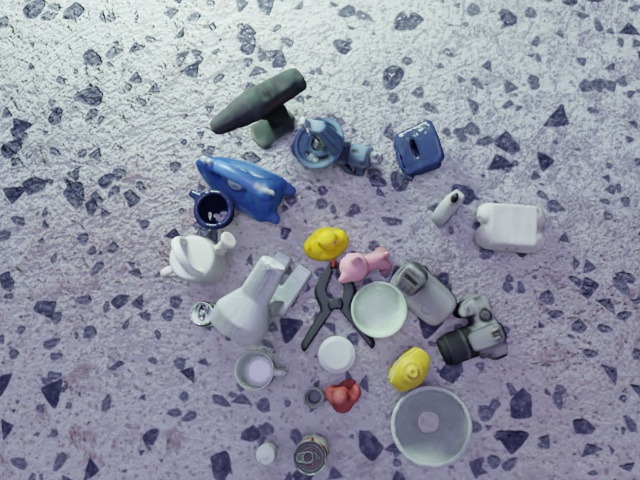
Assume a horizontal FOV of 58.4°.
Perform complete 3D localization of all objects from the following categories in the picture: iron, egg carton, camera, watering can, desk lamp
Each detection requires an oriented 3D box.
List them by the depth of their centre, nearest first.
[{"bbox_3d":[-0.123,0.116,1.213,0.118,0.213,0.203,32,85,9],"label":"desk lamp"},{"bbox_3d":[0.316,0.201,1.223,0.137,0.101,0.143,-22,80,1],"label":"camera"},{"bbox_3d":[-0.268,0.036,1.247,0.101,0.194,0.173,42,86,10],"label":"watering can"},{"bbox_3d":[0.420,-0.026,1.267,0.150,0.069,0.107,3,81,5],"label":"egg carton"},{"bbox_3d":[-0.191,-0.139,1.295,0.258,0.141,0.119,27,84,8],"label":"iron"}]

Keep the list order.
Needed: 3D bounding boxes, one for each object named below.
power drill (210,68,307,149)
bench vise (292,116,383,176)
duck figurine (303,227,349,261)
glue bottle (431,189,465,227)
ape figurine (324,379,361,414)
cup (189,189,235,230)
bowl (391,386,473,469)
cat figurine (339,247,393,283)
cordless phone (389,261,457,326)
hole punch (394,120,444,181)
[{"bbox_3d":[-0.126,-0.280,1.278,0.229,0.208,0.075,-38,80,-2],"label":"power drill"},{"bbox_3d":[0.033,-0.220,1.251,0.207,0.220,0.121,-3,81,4],"label":"bench vise"},{"bbox_3d":[0.012,0.005,1.285,0.104,0.086,0.077,-18,80,2],"label":"duck figurine"},{"bbox_3d":[0.281,-0.077,1.233,0.037,0.173,0.078,42,86,10],"label":"glue bottle"},{"bbox_3d":[0.047,0.335,1.227,0.077,0.092,0.076,15,83,7],"label":"ape figurine"},{"bbox_3d":[-0.244,-0.069,1.312,0.117,0.095,0.092,35,85,9],"label":"cup"},{"bbox_3d":[0.232,0.391,1.213,0.167,0.075,0.167,-1,81,4],"label":"bowl"},{"bbox_3d":[0.096,0.053,1.255,0.128,0.118,0.067,-20,80,1],"label":"cat figurine"},{"bbox_3d":[0.221,0.107,1.203,0.147,0.185,0.094,38,86,9],"label":"cordless phone"},{"bbox_3d":[0.222,-0.203,1.299,0.101,0.091,0.108,-18,80,2],"label":"hole punch"}]
